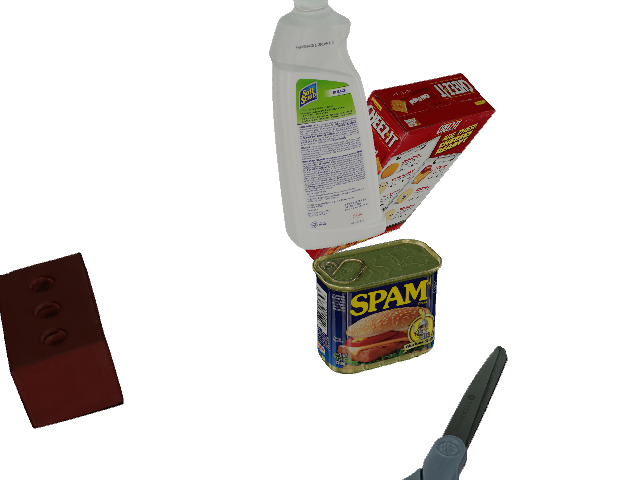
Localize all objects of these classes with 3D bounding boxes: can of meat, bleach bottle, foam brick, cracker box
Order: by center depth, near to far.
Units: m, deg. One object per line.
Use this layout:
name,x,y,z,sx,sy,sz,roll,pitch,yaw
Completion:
foam brick,-0.147,0.056,0.599,0.053,0.051,0.078,-16,43,-13
can of meat,0.046,0.054,0.870,0.102,0.084,0.057,-11,29,-20
bleach bottle,0.006,-0.118,1.005,0.102,0.251,0.068,-13,31,-16
cracker box,0.074,-0.085,1.205,0.163,0.072,0.214,-20,-26,-45

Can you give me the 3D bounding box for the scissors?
scissors,0.079,0.127,0.564,0.096,0.016,0.201,25,44,33
